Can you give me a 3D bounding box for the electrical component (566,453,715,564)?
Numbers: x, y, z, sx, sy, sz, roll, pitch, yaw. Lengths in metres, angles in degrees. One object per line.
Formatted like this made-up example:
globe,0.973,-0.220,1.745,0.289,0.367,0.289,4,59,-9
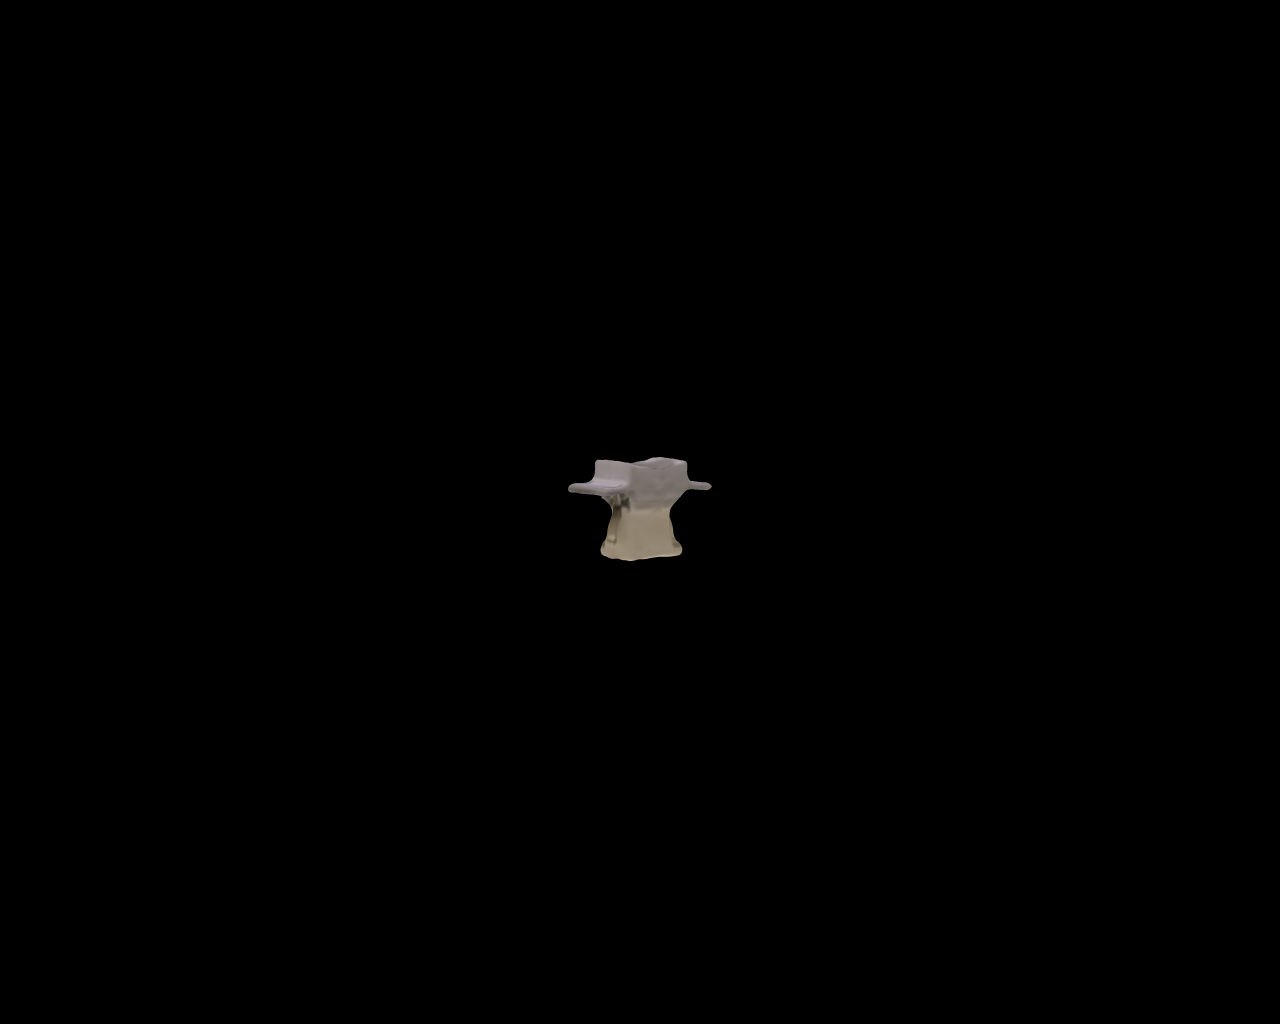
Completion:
electrical component,0.001,-0.003,0.650,0.081,0.063,0.042,-4,6,-33
